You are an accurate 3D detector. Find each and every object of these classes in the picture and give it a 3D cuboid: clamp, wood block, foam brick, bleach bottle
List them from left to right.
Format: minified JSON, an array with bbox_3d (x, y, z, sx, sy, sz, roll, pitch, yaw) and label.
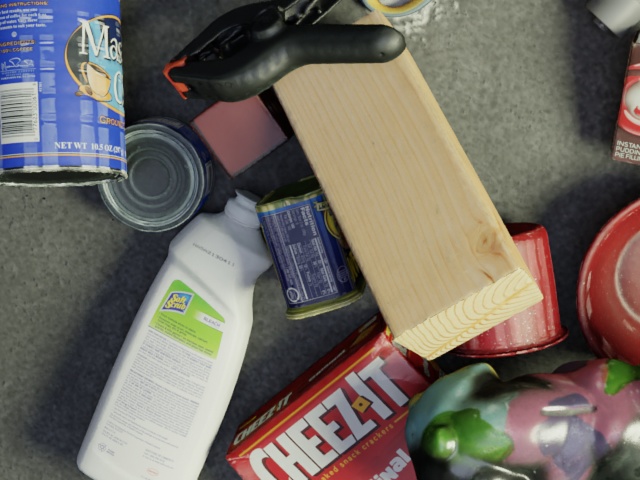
[{"bbox_3d":[-0.096,0.082,0.824,0.102,0.068,0.251,26,103,-2],"label":"bleach bottle"},{"bbox_3d":[-0.053,-0.082,0.770,0.051,0.078,0.053,-35,98,10],"label":"foam brick"},{"bbox_3d":[-0.022,-0.144,0.713,0.172,0.120,0.039,-11,133,20],"label":"clamp"},{"bbox_3d":[0.057,-0.037,0.714,0.091,0.090,0.206,-30,67,11],"label":"wood block"}]

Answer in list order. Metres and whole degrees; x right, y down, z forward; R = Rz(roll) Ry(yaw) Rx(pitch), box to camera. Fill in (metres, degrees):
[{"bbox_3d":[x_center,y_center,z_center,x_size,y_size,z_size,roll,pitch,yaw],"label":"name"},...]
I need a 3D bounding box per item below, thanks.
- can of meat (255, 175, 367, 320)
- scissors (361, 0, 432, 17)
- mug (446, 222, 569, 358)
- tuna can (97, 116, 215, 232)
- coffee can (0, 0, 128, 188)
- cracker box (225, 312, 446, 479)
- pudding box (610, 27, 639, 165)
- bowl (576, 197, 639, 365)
[{"bbox_3d":[-0.005,0.001,0.774,0.057,0.102,0.084,-16,99,11],"label":"can of meat"},{"bbox_3d":[0.114,-0.192,0.757,0.202,0.016,0.096,15,106,2],"label":"scissors"},{"bbox_3d":[0.117,0.036,0.770,0.117,0.093,0.081,-12,98,-18],"label":"mug"},{"bbox_3d":[-0.125,-0.049,0.808,0.086,0.033,0.086,1,104,6],"label":"tuna can"},{"bbox_3d":[-0.189,-0.112,0.748,0.103,0.102,0.140,-3,87,7],"label":"coffee can"},{"bbox_3d":[0.058,0.188,0.827,0.164,0.072,0.213,-40,96,13],"label":"cracker box"},{"bbox_3d":[0.263,-0.091,0.729,0.114,0.039,0.090,12,127,16],"label":"pudding box"},{"bbox_3d":[0.265,0.033,0.775,0.162,0.055,0.162,1,104,6],"label":"bowl"}]
